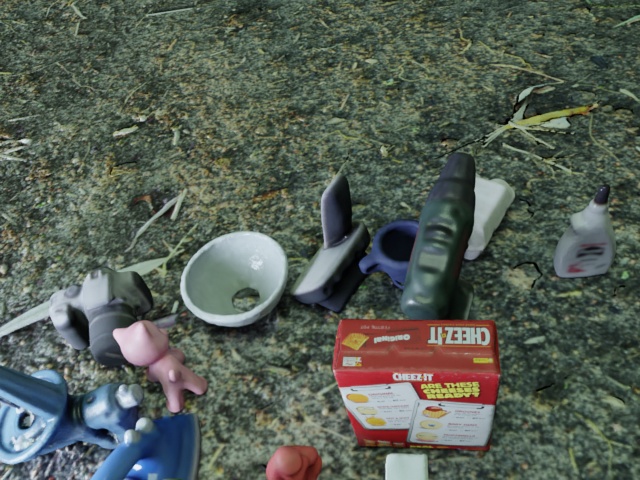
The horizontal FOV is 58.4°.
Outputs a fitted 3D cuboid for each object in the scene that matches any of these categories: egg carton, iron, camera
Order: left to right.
[{"bbox_3d":[-0.334,0.121,0.869,0.143,0.101,0.136,-19,49,-4],"label":"camera"},{"bbox_3d":[-0.229,0.298,0.671,0.118,0.142,0.258,9,54,20],"label":"iron"},{"bbox_3d":[0.233,-0.043,0.898,0.107,0.069,0.150,21,58,27],"label":"egg carton"}]

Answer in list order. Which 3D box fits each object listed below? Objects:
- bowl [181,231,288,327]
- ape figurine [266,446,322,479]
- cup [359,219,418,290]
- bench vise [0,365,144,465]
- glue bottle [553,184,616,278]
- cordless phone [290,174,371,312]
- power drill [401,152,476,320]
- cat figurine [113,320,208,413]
[{"bbox_3d":[-0.123,0.071,0.880,0.167,0.075,0.167,-6,50,8],"label":"bowl"},{"bbox_3d":[-0.033,0.274,0.679,0.078,0.092,0.076,-41,54,-20],"label":"ape figurine"},{"bbox_3d":[0.116,0.036,0.841,0.118,0.095,0.091,-25,50,-8],"label":"cup"},{"bbox_3d":[-0.343,0.198,0.728,0.207,0.220,0.121,-27,50,-9],"label":"bench vise"},{"bbox_3d":[0.366,-0.013,0.774,0.078,0.173,0.037,-9,49,6],"label":"glue bottle"},{"bbox_3d":[0.008,0.003,0.834,0.093,0.185,0.148,18,57,25],"label":"cordless phone"},{"bbox_3d":[0.164,0.029,0.762,0.075,0.209,0.230,9,54,20],"label":"power drill"},{"bbox_3d":[-0.228,0.163,0.799,0.067,0.118,0.127,-40,54,-20],"label":"cat figurine"}]
